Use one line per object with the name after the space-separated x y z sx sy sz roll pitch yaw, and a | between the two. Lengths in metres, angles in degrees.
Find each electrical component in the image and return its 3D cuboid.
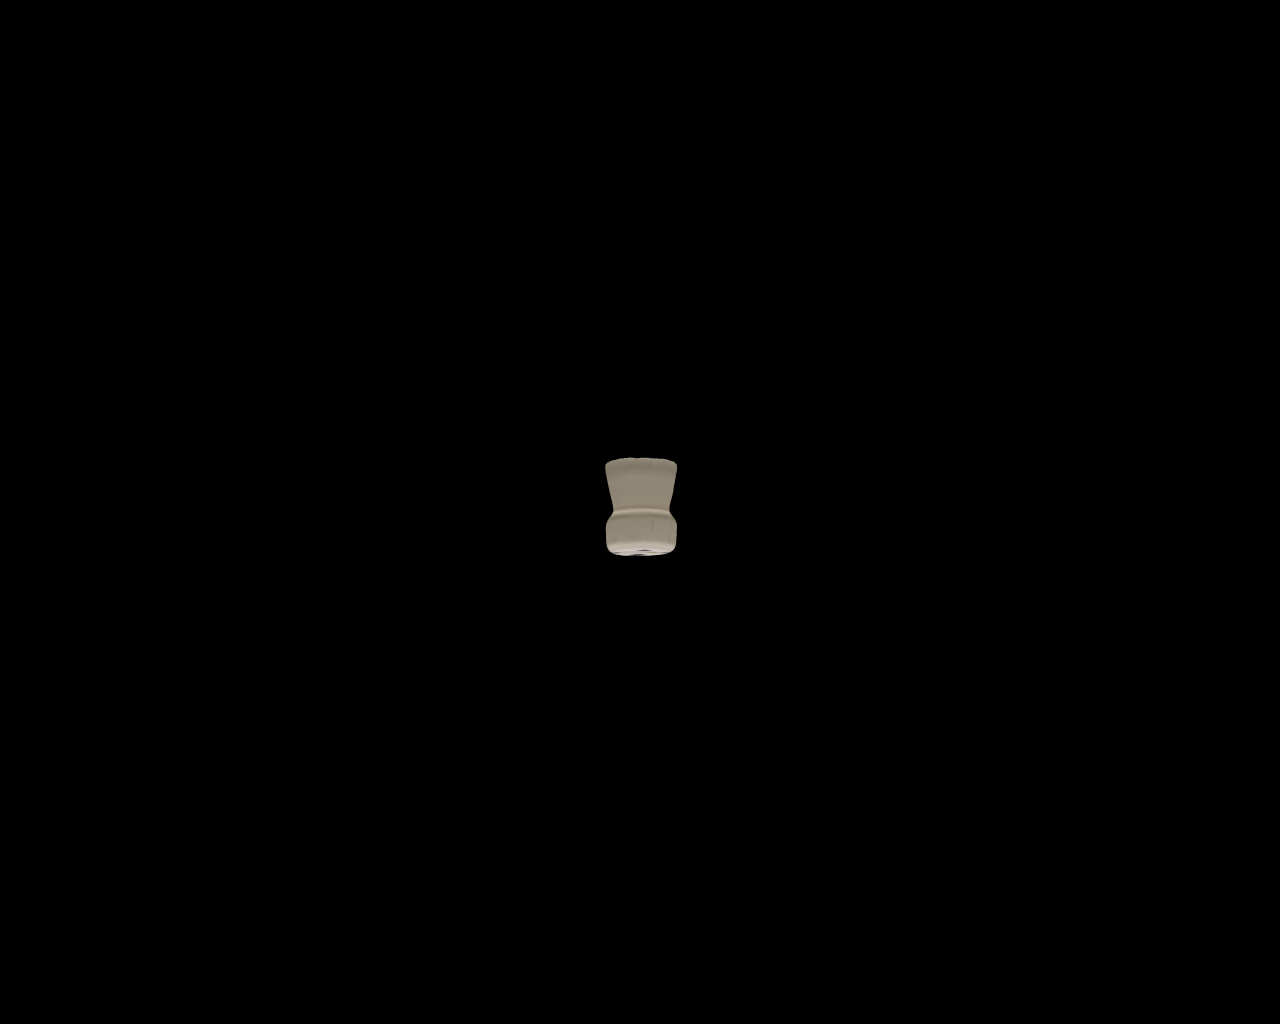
0.001 -0.003 0.650 0.045 0.055 0.045 0 -9 0 | electrical component
